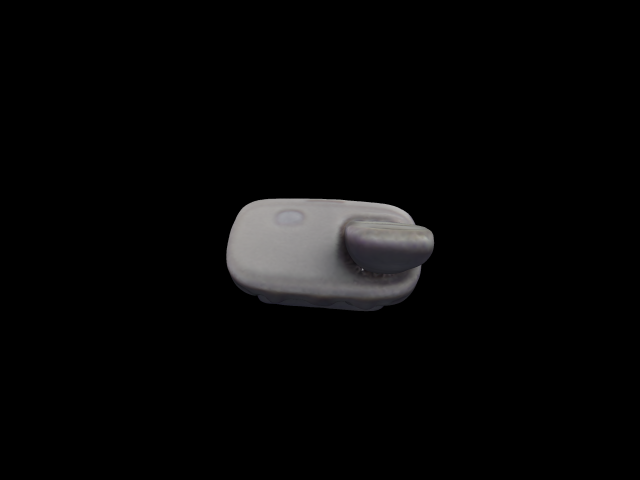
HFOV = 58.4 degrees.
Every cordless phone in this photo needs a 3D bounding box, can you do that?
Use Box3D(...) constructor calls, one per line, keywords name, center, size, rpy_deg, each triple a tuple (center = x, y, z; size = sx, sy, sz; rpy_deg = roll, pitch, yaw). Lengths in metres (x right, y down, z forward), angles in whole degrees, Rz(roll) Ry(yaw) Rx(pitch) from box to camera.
Box3D(name="cordless phone", center=(0.004, 0.001, 0.400), size=(0.147, 0.185, 0.094), rpy_deg=(0, 82, 0))
